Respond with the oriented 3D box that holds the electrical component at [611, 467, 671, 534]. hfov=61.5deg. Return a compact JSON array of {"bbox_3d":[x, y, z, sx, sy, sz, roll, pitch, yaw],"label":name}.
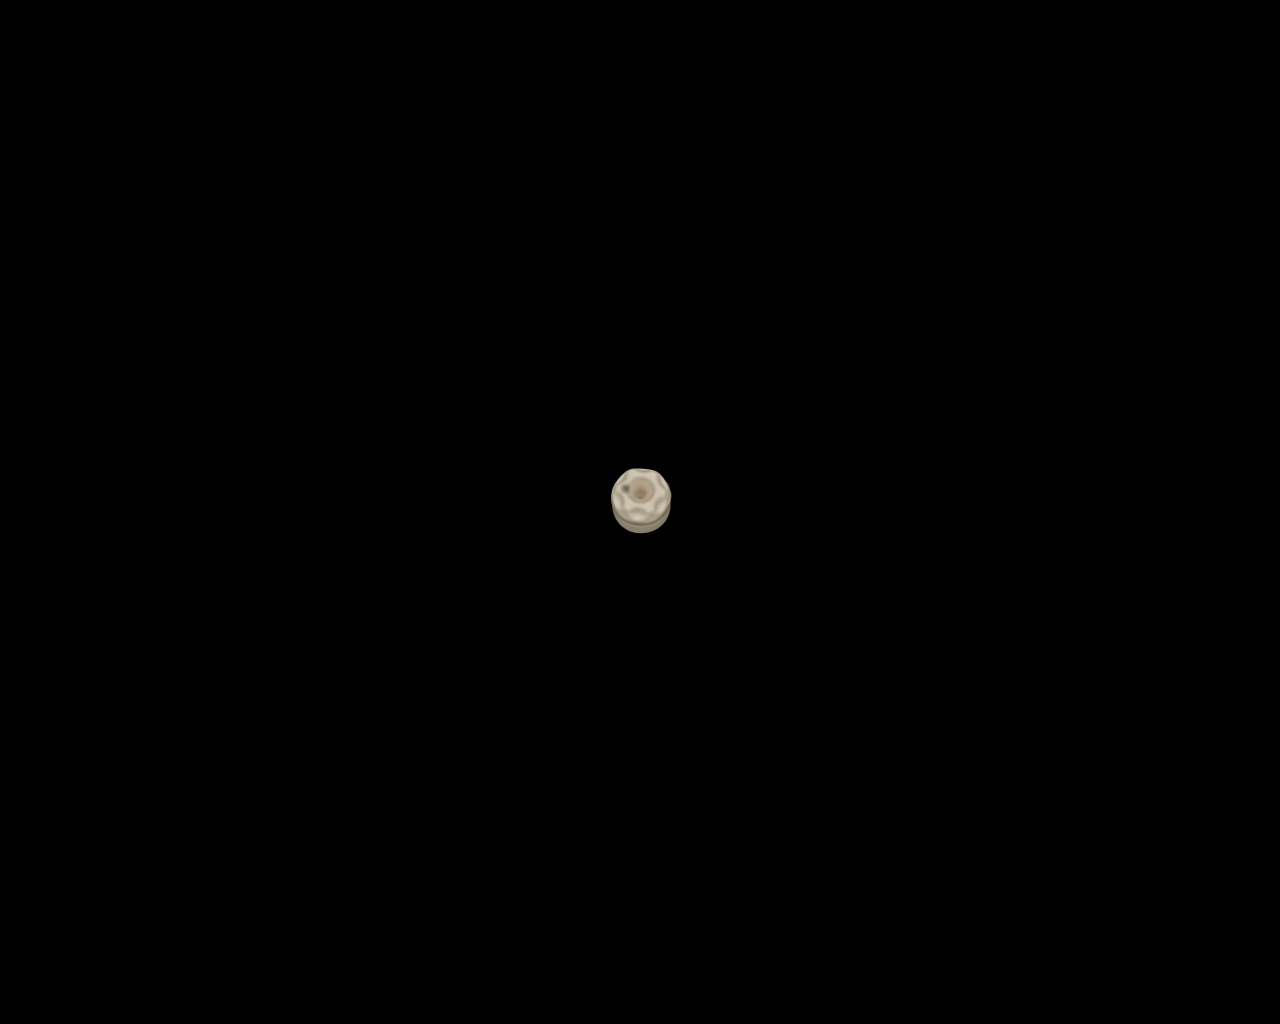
[{"bbox_3d":[0.001,-0.003,0.650,0.035,0.035,0.061,0,-20,0],"label":"electrical component"}]
